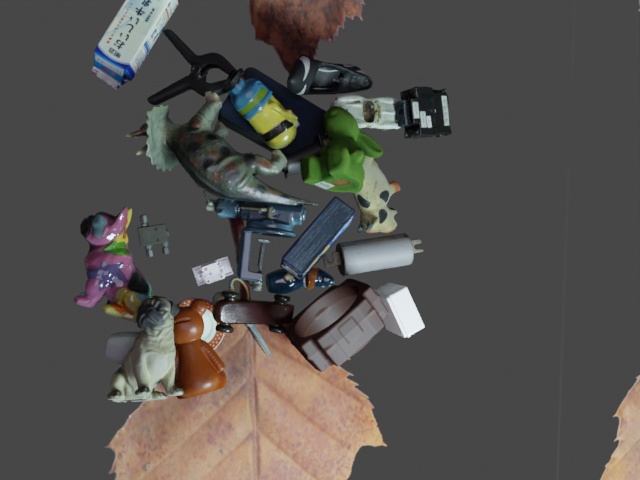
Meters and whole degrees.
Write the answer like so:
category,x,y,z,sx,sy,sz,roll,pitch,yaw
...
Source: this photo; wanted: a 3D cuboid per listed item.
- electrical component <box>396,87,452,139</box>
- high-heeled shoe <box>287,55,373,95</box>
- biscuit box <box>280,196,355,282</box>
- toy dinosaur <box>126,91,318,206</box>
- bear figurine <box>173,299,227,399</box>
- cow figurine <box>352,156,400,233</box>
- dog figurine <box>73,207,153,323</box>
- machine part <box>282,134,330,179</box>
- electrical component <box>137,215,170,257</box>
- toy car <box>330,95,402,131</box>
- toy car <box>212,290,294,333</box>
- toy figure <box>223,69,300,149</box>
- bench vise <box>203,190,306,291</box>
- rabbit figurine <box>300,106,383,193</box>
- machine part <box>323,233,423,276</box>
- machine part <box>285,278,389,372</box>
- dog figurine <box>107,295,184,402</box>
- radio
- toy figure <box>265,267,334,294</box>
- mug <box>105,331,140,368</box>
category,x,y,z,sx,sy,sz,roll,pitch,yaw
electrical component,0.239,-0.296,1.255,0.134,0.058,0.114,-7,91,-33
high-heeled shoe,0.025,-0.337,1.152,0.145,0.249,0.086,23,121,7
biscuit box,-0.002,-0.004,1.196,0.063,0.059,0.203,38,67,8
toy dinosaur,-0.207,-0.155,1.078,0.405,0.131,0.192,38,63,9
bear figurine,-0.276,0.231,1.139,0.120,0.132,0.196,-16,78,-13
cow figurine,0.116,-0.100,1.239,0.127,0.085,0.194,-36,102,-15
dog figurine,-0.411,0.042,1.110,0.191,0.108,0.219,20,89,-10
machine part,-0.021,-0.178,1.157,0.139,0.039,0.084,-27,113,-17
electrical component,-0.360,-0.011,1.166,0.063,0.021,0.094,-11,94,-12
toy car,0.112,-0.289,1.225,0.202,0.056,0.073,-6,93,-32
toy car,-0.145,0.159,1.186,0.202,0.053,0.089,7,89,-40
toy figure,-0.122,-0.265,1.102,0.180,0.082,0.089,38,106,-26
bench vise,-0.147,-0.012,1.167,0.224,0.129,0.240,7,87,-10
rabbit figurine,0.055,-0.193,1.113,0.159,0.121,0.170,13,72,-35
machine part,0.126,0.034,1.249,0.243,0.079,0.079,-9,94,-13
machine part,0.036,0.181,1.167,0.201,0.201,0.087,-40,106,-12
dog figurine,-0.351,0.218,1.068,0.172,0.121,0.190,-17,67,24
radio,-0.098,-0.269,1.192,0.229,0.073,0.131,28,85,-14
toy figure,-0.044,0.089,1.219,0.154,0.064,0.057,-5,95,-14
mug,-0.399,0.243,1.144,0.107,0.081,0.109,14,104,-5
